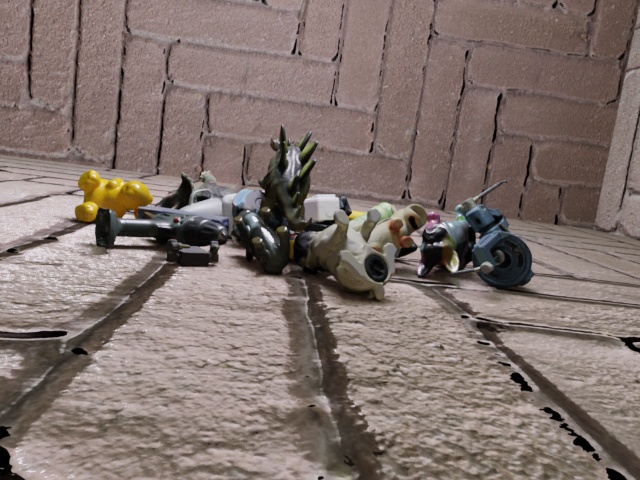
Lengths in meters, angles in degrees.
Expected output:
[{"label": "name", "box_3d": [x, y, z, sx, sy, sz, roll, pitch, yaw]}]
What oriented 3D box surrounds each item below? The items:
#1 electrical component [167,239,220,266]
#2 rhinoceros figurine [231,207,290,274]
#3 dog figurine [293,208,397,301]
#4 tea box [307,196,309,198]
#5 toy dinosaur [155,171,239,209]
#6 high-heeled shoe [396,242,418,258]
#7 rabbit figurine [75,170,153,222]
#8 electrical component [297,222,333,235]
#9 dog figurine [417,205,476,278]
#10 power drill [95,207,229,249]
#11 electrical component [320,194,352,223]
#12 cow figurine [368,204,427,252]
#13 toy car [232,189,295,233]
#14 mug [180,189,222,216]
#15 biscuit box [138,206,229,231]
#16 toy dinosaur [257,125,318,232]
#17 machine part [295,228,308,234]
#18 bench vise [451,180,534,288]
[{"label": "electrical component", "box_3d": [-0.229, 0.021, 0.977, 0.102, 0.045, 0.078, 4, 11, -26]}, {"label": "rhinoceros figurine", "box_3d": [-0.115, -0.002, 1.037, 0.073, 0.111, 0.191, -27, 36, -19]}, {"label": "dog figurine", "box_3d": [0.033, 0.045, 0.960, 0.121, 0.172, 0.190, 7, -26, -31]}, {"label": "tea box", "box_3d": [-0.071, -0.102, 1.547, 0.098, 0.068, 0.169, 44, -5, -3]}, {"label": "toy dinosaur", "box_3d": [-0.245, -0.093, 1.484, 0.405, 0.131, 0.192, 15, 16, -6]}, {"label": "high-heeled shoe", "box_3d": [0.103, -0.001, 1.307, 0.145, 0.086, 0.249, -3, 9, -43]}, {"label": "rabbit figurine", "box_3d": [-0.468, -0.090, 1.273, 0.173, 0.122, 0.162, -10, -24, 29]}, {"label": "electrical component", "box_3d": [-0.003, -0.004, 1.242, 0.048, 0.074, 0.119, 12, 5, 30]}, {"label": "dog figurine", "box_3d": [0.281, 0.029, 1.200, 0.109, 0.191, 0.219, -7, 31, 26]}, {"label": "power drill", "box_3d": [-0.317, -0.023, 1.045, 0.207, 0.086, 0.232, -6, 9, -38]}, {"label": "electrical component", "box_3d": [0.016, -0.067, 1.388, 0.115, 0.058, 0.134, -21, -8, -20]}, {"label": "cow figurine", "box_3d": [0.150, -0.011, 1.167, 0.195, 0.085, 0.127, -33, 10, -7]}, {"label": "toy car", "box_3d": [-0.136, -0.039, 1.239, 0.162, 0.103, 0.109, 30, 32, -6]}, {"label": "mug", "box_3d": [-0.298, -0.069, 1.334, 0.081, 0.109, 0.107, 12, 20, 44]}, {"label": "biscuit box", "box_3d": [-0.311, -0.034, 1.222, 0.203, 0.059, 0.063, 9, 7, 10]}, {"label": "toy dinosaur", "box_3d": [-0.067, -0.120, 1.119, 0.105, 0.198, 0.472, 4, 35, -17]}, {"label": "machine part", "box_3d": [-0.080, -0.037, 1.385, 0.079, 0.079, 0.243, 4, 8, -21]}, {"label": "bench vise", "box_3d": [0.357, 0.010, 1.114, 0.129, 0.223, 0.240, -24, -1, 32]}]
